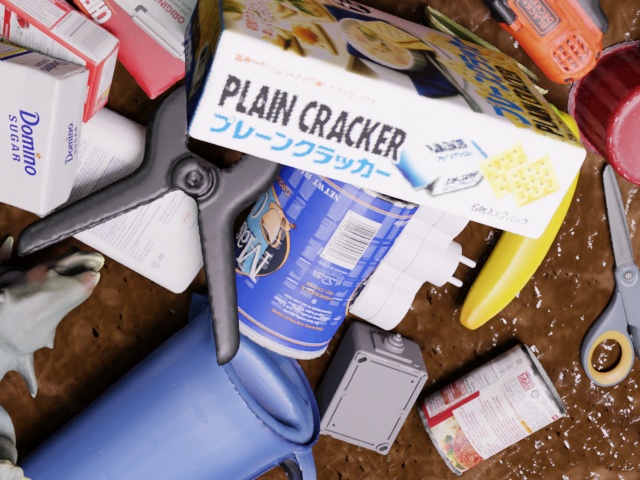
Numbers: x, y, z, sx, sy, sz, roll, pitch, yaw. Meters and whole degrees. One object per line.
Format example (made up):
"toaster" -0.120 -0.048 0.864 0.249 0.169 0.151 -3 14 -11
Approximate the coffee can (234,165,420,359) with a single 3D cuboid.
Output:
"coffee can" -0.005 0.001 0.777 0.102 0.103 0.140 27 110 -15

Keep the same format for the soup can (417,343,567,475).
"soup can" 0.139 0.137 0.868 0.102 0.068 0.068 -32 113 10

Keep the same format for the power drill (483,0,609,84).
"power drill" 0.177 -0.223 0.713 0.188 0.057 0.184 -39 115 16

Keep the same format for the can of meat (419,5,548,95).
"can of meat" 0.095 -0.103 0.762 0.102 0.057 0.084 29 111 -16

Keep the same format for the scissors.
"scissors" 0.232 0.042 0.859 0.096 0.016 0.201 -30 113 10

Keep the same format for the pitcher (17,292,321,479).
"pitcher" -0.124 0.171 0.829 0.243 0.149 0.145 -37 118 16

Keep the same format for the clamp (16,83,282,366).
"clamp" -0.096 -0.040 0.721 0.164 0.036 0.210 23 87 -7

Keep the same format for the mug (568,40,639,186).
"mug" 0.236 -0.098 0.759 0.093 0.081 0.117 11 114 -8

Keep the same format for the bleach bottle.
"bleach bottle" -0.182 -0.065 0.759 0.250 0.068 0.103 32 104 -14

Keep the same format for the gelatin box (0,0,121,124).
"gelatin box" -0.178 -0.128 0.702 0.089 0.030 0.073 34 149 0

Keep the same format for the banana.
"banana" 0.155 -0.020 0.805 0.069 0.037 0.198 -6 125 -31

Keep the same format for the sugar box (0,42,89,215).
"sugar box" -0.239 -0.088 0.685 0.176 0.048 0.093 18 113 9

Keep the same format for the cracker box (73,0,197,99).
"cracker box" -0.071 -0.222 0.689 0.214 0.072 0.164 -32 112 12
